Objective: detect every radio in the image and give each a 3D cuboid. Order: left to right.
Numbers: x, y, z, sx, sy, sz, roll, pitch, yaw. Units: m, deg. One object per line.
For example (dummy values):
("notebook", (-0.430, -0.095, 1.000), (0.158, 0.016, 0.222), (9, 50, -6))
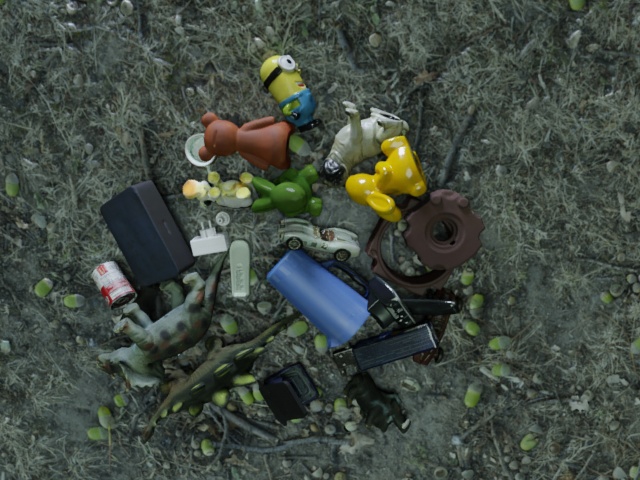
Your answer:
("radio", (-0.408, -0.011, 1.265), (0.131, 0.073, 0.229), (-23, 97, 25))

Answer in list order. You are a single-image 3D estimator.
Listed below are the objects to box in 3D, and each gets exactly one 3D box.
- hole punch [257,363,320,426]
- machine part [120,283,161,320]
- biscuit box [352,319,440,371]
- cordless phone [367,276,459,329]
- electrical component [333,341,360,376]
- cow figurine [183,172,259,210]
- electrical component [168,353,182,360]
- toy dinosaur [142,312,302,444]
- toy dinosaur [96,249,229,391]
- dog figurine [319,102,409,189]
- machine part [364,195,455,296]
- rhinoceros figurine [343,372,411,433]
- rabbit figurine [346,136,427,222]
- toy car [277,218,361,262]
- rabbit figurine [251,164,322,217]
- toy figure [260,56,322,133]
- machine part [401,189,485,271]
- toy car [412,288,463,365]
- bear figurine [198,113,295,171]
("hole punch", (-0.077, 0.380, 1.342), (0.116, 0.092, 0.142), (-23, 103, 37))
("machine part", (-0.442, 0.163, 1.332), (0.084, 0.039, 0.138), (32, 101, 1))
("biscuit box", (0.179, 0.251, 1.286), (0.203, 0.059, 0.062), (-22, 89, 20))
("cordless phone", (0.211, 0.142, 1.214), (0.184, 0.089, 0.146), (-4, 145, 28))
("electrical component", (0.063, 0.292, 1.344), (0.063, 0.021, 0.094), (-19, 100, 6))
("cow figurine", (-0.229, -0.109, 1.255), (0.167, 0.098, 0.068), (1, 68, 7))
("electrical component", (-0.372, 0.248, 1.340), (0.078, 0.045, 0.102), (-37, 97, 9))
("toy dinosaur", (-0.224, 0.305, 1.269), (0.471, 0.199, 0.105), (-41, 110, -23))
("toy dinosaur", (-0.342, 0.202, 1.269), (0.405, 0.131, 0.192), (-32, 114, -14))
("dog figurine", (0.098, -0.199, 1.226), (0.172, 0.121, 0.190), (16, 115, 2))
("machine part", (0.223, 0.013, 1.256), (0.201, 0.087, 0.201), (26, 99, -2))
("rhinoceros figurine", (0.145, 0.411, 1.342), (0.112, 0.073, 0.190), (-43, 94, -2))
("rabbit figurine", (0.143, -0.120, 1.183), (0.173, 0.121, 0.162), (-17, 72, 16))
("toy car", (-0.003, -0.004, 1.248), (0.202, 0.074, 0.056), (14, 123, -14))
("rabbit figurine", (-0.074, -0.108, 1.201), (0.159, 0.170, 0.121), (2, 100, 1))
("toy figure", (-0.067, -0.327, 1.208), (0.089, 0.082, 0.180), (-25, 101, 4))
("machine part", (0.270, -0.019, 1.177), (0.179, 0.056, 0.179), (0, 102, 2))
("toy car", (0.278, 0.213, 1.308), (0.089, 0.053, 0.202), (18, 99, -4))
("bear figurine", (-0.165, -0.220, 1.209), (0.196, 0.132, 0.120), (6, 100, 6))
